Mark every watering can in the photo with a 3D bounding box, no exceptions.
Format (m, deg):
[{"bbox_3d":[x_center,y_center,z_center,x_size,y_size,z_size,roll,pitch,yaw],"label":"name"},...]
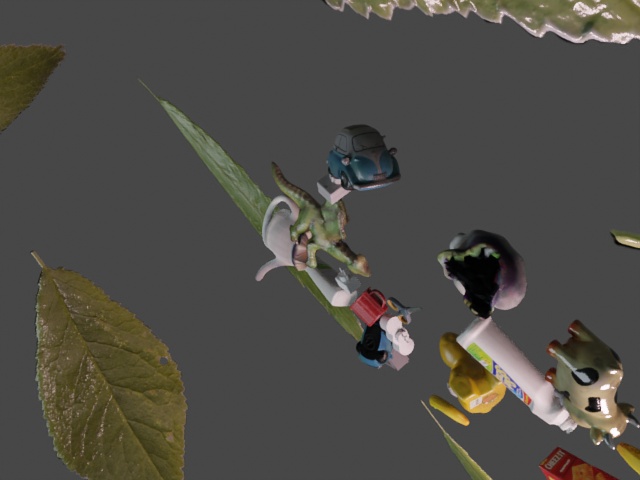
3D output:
[{"bbox_3d":[-0.113,0.026,1.675,0.227,0.105,0.341,33,120,35],"label":"watering can"}]

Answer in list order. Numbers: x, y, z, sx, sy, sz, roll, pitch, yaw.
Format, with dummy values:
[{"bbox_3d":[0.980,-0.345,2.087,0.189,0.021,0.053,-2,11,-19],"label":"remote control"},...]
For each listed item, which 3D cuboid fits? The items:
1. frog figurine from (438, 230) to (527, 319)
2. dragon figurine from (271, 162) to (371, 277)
[{"bbox_3d":[0.265,0.047,0.819,0.139,0.121,0.159,37,-164,22],"label":"frog figurine"},{"bbox_3d":[0.004,-0.069,1.369,0.411,0.124,0.239,59,147,2],"label":"dragon figurine"}]
